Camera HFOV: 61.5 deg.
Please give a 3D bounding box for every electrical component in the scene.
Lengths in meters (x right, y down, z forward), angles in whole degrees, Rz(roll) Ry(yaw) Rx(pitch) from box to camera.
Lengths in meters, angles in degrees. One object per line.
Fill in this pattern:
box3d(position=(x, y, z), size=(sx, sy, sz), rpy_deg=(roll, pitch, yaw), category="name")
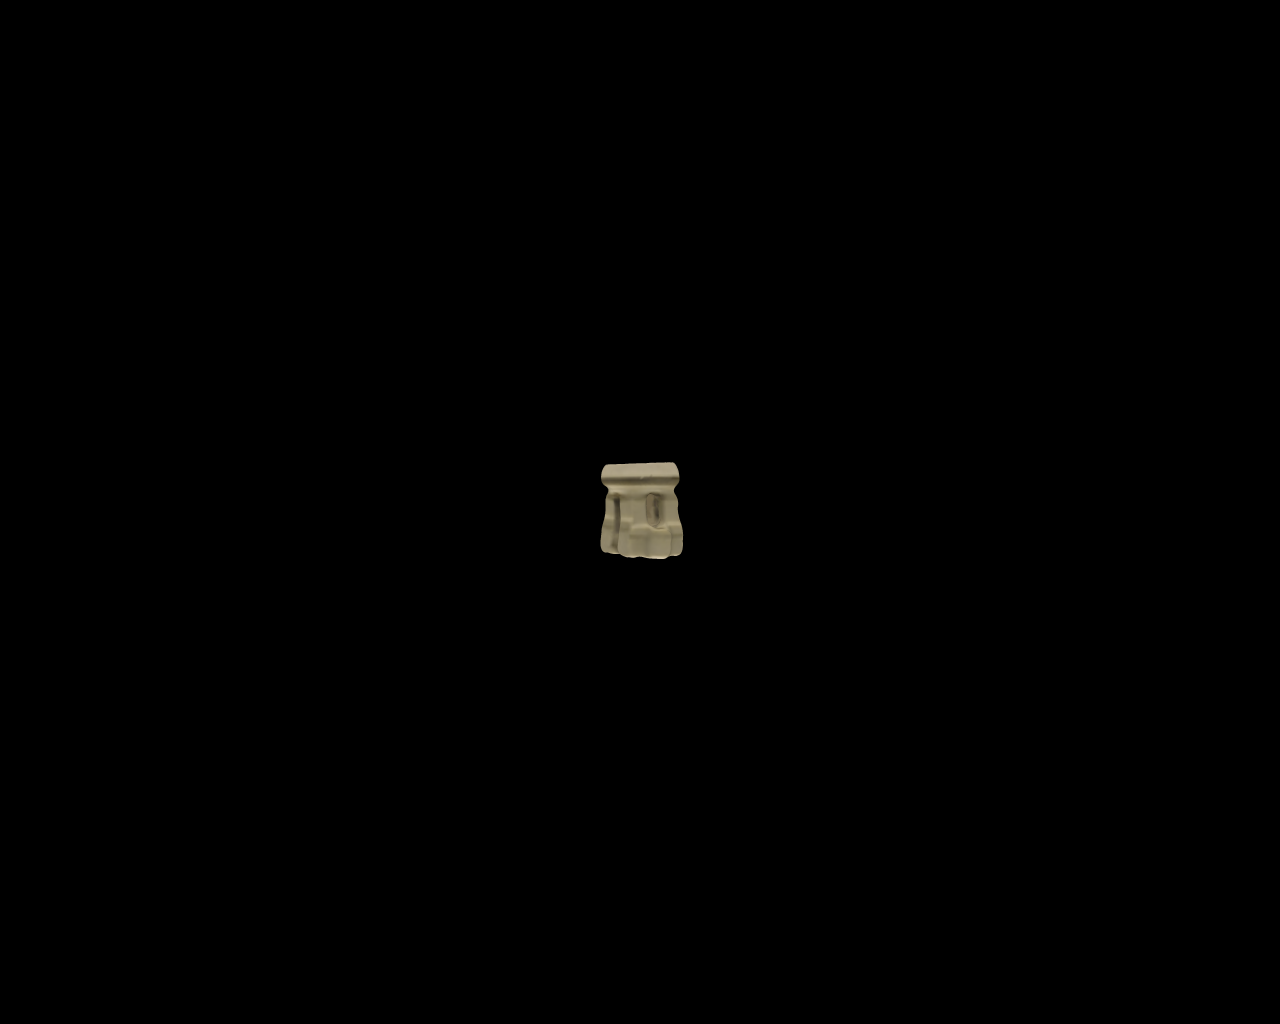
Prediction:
box3d(position=(0.001, -0.003, 0.650), size=(0.048, 0.055, 0.066), rpy_deg=(-1, 3, -28), category="electrical component")
